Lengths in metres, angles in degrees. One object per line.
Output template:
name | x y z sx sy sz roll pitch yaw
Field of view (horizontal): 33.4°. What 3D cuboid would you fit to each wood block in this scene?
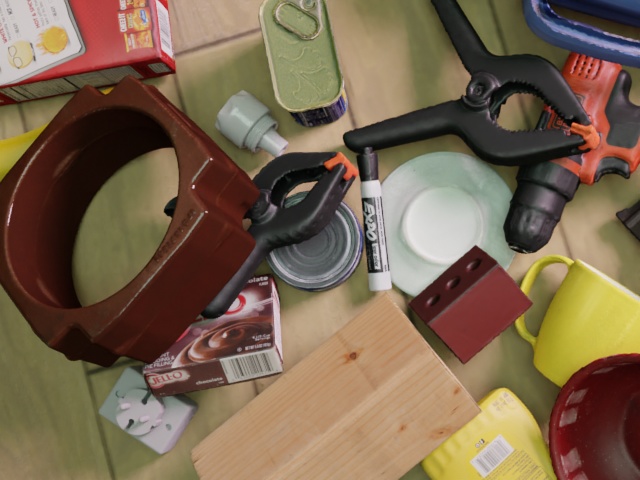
wood block | 0.010 0.152 0.849 0.206 0.091 0.090 -39 126 2

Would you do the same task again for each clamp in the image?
clamp | -0.052 -0.026 0.882 0.171 0.039 0.120 -37 63 5
clamp | 0.134 -0.127 0.876 0.210 0.036 0.164 18 85 30

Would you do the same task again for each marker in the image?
marker | 0.045 -0.018 0.899 0.020 0.020 0.121 -6 94 5

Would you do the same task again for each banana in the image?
banana | -0.266 -0.087 0.943 0.198 0.037 0.069 -9 85 5

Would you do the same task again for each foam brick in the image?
foam brick | 0.123 0.052 0.872 0.078 0.053 0.051 -42 109 2

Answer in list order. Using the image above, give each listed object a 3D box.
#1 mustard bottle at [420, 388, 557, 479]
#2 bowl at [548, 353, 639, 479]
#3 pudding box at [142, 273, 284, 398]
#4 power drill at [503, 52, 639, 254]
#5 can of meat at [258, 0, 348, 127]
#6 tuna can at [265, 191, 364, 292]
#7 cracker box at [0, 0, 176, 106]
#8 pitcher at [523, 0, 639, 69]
mustard bottle | 0.176 0.218 0.857 0.096 0.058 0.192 -41 82 -5
bowl | 0.254 0.157 0.796 0.162 0.055 0.162 12 107 41
pudding box | -0.088 0.079 0.885 0.113 0.039 0.090 -10 41 3
power drill | 0.255 -0.053 0.853 0.188 0.057 0.184 20 86 22
can of meat | -0.011 -0.151 0.897 0.057 0.084 0.102 -12 84 5
tuna can | -0.006 0.001 0.909 0.086 0.033 0.086 -1 85 6
cracker box | -0.242 -0.211 0.935 0.214 0.072 0.164 -9 83 6
pitcher | 0.284 -0.214 0.851 0.243 0.145 0.149 20 116 5
